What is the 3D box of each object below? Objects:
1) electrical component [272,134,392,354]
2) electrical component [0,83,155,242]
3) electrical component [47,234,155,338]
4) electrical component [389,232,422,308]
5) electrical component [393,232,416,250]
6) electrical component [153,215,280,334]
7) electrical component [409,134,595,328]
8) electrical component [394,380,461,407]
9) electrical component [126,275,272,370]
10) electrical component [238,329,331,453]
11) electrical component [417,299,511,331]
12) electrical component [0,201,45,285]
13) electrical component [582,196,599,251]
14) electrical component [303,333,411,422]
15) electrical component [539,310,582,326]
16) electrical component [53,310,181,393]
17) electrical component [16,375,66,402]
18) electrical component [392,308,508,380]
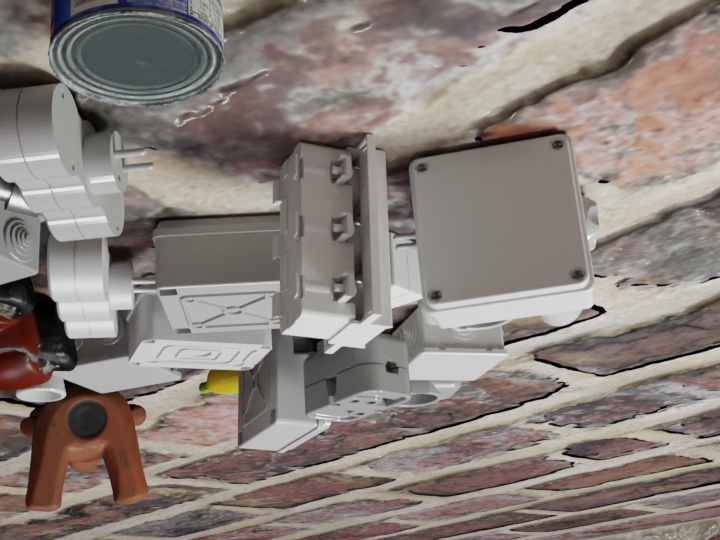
[{"bbox_3d":[-0.019,-0.017,0.687,0.063,0.121,0.079,8,156,-22],"label":"electrical component"},{"bbox_3d":[-0.161,-0.063,0.638,0.074,0.052,0.138,-6,159,3],"label":"electrical component"},{"bbox_3d":[-0.193,0.013,0.825,0.074,0.052,0.138,-1,159,-8],"label":"electrical component"},{"bbox_3d":[0.000,0.000,0.839,0.066,0.047,0.077,-20,153,37],"label":"electrical component"},{"bbox_3d":[0.063,-0.024,0.787,0.077,0.047,0.065,-6,159,5],"label":"electrical component"},{"bbox_3d":[-0.097,0.006,0.821,0.109,0.056,0.108,-3,159,-3],"label":"electrical component"},{"bbox_3d":[0.094,-0.024,0.710,0.109,0.108,0.056,-9,161,11],"label":"electrical component"},{"bbox_3d":[0.053,0.104,1.099,0.095,0.059,0.053,1,158,-13],"label":"electrical component"},{"bbox_3d":[-0.137,0.046,0.914,0.113,0.057,0.078,5,157,-22],"label":"electrical component"},{"bbox_3d":[-0.074,0.107,1.016,0.056,0.108,0.109,9,155,-24],"label":"electrical component"},{"bbox_3d":[0.094,0.012,0.870,0.095,0.059,0.053,-6,159,6],"label":"electrical component"},{"bbox_3d":[-0.276,-0.021,0.728,0.100,0.048,0.100,-14,157,23],"label":"electrical component"},{"bbox_3d":[0.140,-0.033,0.785,0.062,0.043,0.043,-1,159,-5],"label":"electrical component"},{"bbox_3d":[-0.004,0.088,0.912,0.054,0.059,0.095,14,152,-37],"label":"electrical component"},{"bbox_3d":[0.164,0.020,0.924,0.045,0.045,0.055,-14,156,24],"label":"electrical component"},{"bbox_3d":[-0.222,0.074,0.981,0.100,0.048,0.100,-11,158,18],"label":"electrical component"},{"bbox_3d":[-0.297,0.091,1.002,0.045,0.055,0.045,-4,159,-2],"label":"electrical component"},{"bbox_3d":[0.083,0.071,1.032,0.100,0.048,0.099,2,158,-17],"label":"electrical component"}]
